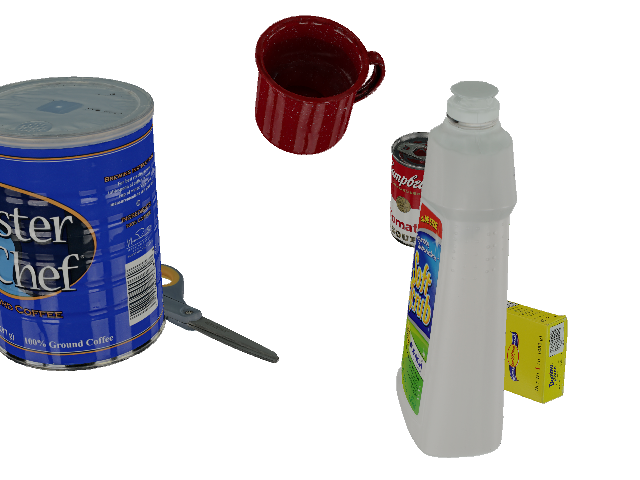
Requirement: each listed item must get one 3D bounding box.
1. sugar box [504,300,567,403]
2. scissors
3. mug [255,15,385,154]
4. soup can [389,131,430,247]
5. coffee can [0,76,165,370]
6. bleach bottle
[{"bbox_3d":[0.191,0.112,1.200,0.177,0.093,0.048,14,18,43],"label":"sugar box"},{"bbox_3d":[-0.104,0.055,0.880,0.202,0.016,0.096,13,26,22],"label":"scissors"},{"bbox_3d":[-0.001,-0.129,0.894,0.117,0.093,0.081,-18,-28,-19],"label":"mug"},{"bbox_3d":[0.106,-0.052,1.103,0.068,0.102,0.068,-1,37,0],"label":"soup can"},{"bbox_3d":[-0.143,-0.012,0.611,0.103,0.140,0.103,0,26,0],"label":"coffee can"},{"bbox_3d":[0.090,0.016,0.695,0.068,0.251,0.102,-3,30,-5],"label":"bleach bottle"}]
